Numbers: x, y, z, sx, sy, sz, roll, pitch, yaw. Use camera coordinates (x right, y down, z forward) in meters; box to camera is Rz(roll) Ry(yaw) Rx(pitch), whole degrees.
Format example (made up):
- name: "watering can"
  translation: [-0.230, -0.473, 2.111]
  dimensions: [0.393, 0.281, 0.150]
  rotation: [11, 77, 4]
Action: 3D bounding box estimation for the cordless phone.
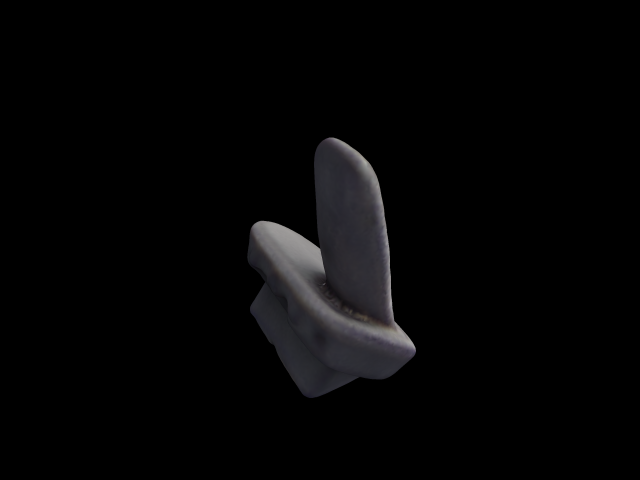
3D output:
- name: "cordless phone"
  translation: [0.004, 0.001, 0.400]
  dimensions: [0.094, 0.185, 0.147]
  rotation: [-21, 40, -26]
